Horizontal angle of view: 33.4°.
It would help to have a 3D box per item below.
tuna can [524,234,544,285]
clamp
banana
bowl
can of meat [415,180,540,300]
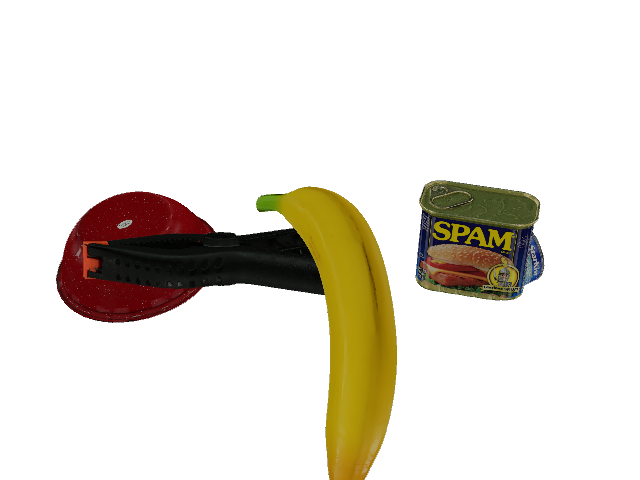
[{"bbox_3d":[0.215,0.014,1.223,0.033,0.086,0.086,-26,10,-21],"label":"tuna can"},{"bbox_3d":[-0.066,0.016,0.784,0.209,0.036,0.165,-2,11,-14],"label":"clamp"},{"bbox_3d":[0.012,0.040,0.612,0.037,0.198,0.070,12,-40,-37],"label":"banana"},{"bbox_3d":[-0.179,0.003,1.014,0.162,0.055,0.162,-6,41,5],"label":"bowl"},{"bbox_3d":[0.135,0.002,0.937,0.102,0.084,0.057,9,33,11],"label":"can of meat"}]
